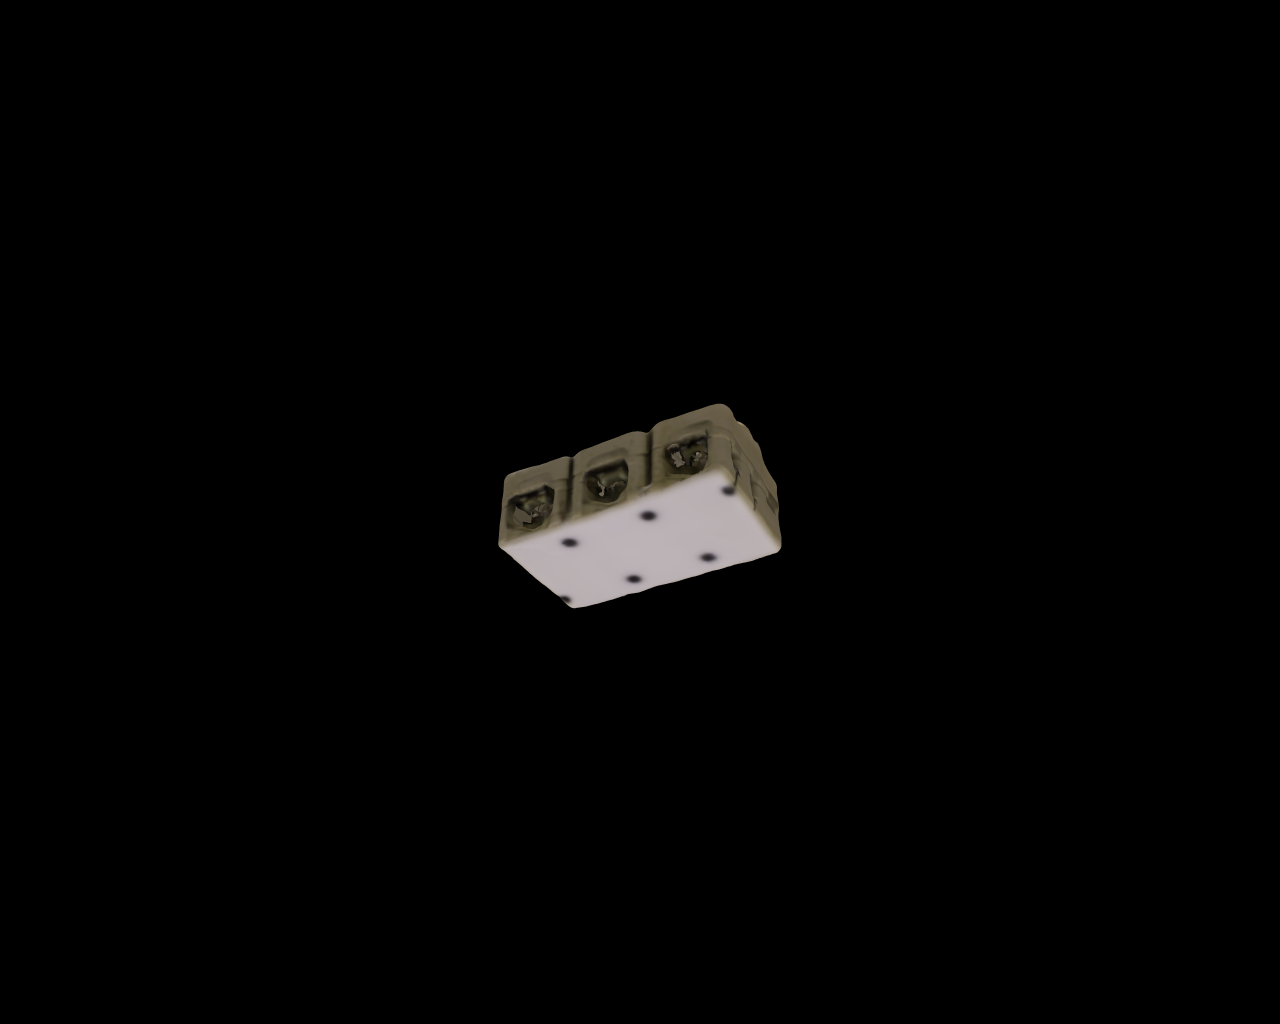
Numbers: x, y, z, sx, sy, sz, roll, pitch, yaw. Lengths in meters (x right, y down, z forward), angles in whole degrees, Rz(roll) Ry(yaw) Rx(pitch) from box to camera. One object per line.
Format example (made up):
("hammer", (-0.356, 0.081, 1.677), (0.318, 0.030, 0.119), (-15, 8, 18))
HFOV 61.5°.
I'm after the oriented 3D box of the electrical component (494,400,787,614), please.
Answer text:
("electrical component", (0.001, -0.003, 0.650), (0.150, 0.062, 0.089), (-17, -40, 22))
